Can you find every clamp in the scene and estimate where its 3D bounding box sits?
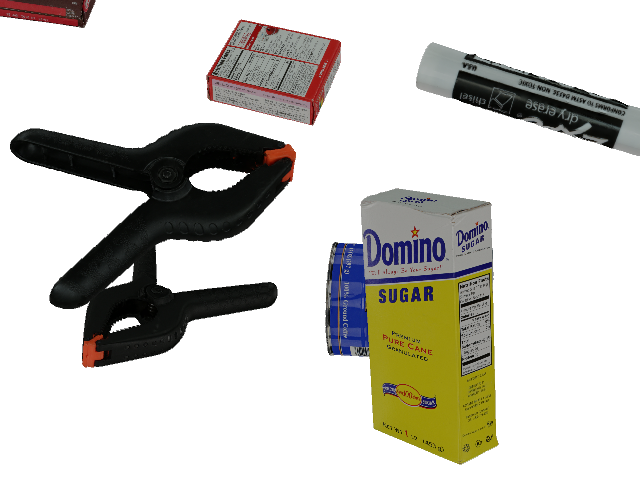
[{"bbox_3d":[-0.102,-0.037,0.650,0.171,0.120,0.039,-21,-17,-21],"label":"clamp"},{"bbox_3d":[-0.163,0.056,1.023,0.165,0.036,0.209,27,35,25],"label":"clamp"}]

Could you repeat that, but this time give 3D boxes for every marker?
[{"bbox_3d":[0.096,-0.049,0.405,0.121,0.020,0.020,19,4,12],"label":"marker"}]

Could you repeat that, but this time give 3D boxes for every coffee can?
[{"bbox_3d":[0.080,0.055,0.945,0.140,0.103,0.102,2,0,8],"label":"coffee can"}]

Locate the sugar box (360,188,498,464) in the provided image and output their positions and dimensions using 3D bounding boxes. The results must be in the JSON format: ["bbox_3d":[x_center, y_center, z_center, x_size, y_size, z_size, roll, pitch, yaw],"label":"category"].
[{"bbox_3d":[0.075,0.057,0.743,0.048,0.176,0.094,-17,18,-36],"label":"sugar box"}]

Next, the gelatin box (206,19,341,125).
[{"bbox_3d":[-0.036,-0.133,0.839,0.089,0.073,0.030,14,-38,10],"label":"gelatin box"}]

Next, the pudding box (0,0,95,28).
[{"bbox_3d":[-0.233,-0.225,0.901,0.090,0.039,0.113,8,36,-5],"label":"pudding box"}]
